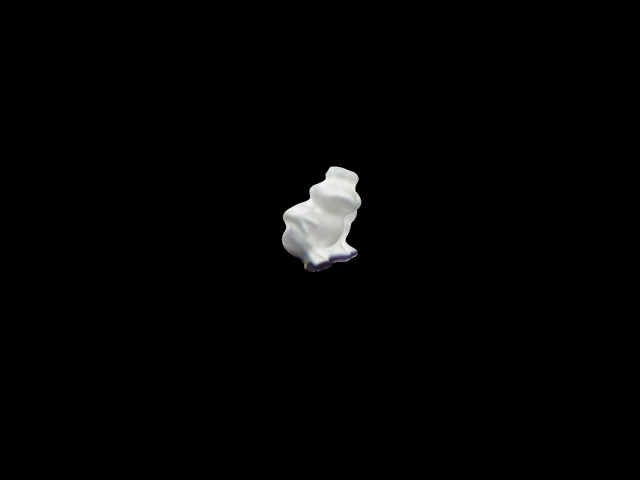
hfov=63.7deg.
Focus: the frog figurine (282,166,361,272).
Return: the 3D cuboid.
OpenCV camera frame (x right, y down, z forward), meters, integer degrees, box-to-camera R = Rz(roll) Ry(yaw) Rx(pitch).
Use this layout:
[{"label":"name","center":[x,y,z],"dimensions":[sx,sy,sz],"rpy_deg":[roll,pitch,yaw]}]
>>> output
[{"label":"frog figurine","center":[0.003,-0.043,0.850],"dimensions":[0.138,0.158,0.123],"rpy_deg":[-7,14,-27]}]
